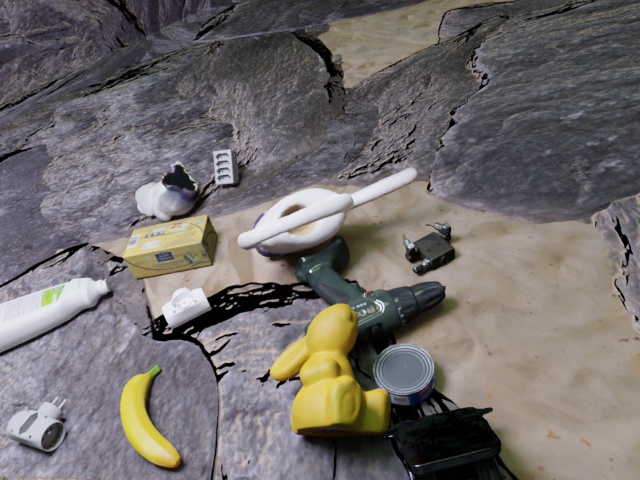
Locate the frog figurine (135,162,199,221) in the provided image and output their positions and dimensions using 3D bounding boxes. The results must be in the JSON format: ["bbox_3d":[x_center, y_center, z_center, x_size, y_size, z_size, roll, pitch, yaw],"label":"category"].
[{"bbox_3d":[-0.371,-0.096,1.232,0.157,0.121,0.141,-41,37,28],"label":"frog figurine"}]

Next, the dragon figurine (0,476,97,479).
[{"bbox_3d":[-0.486,0.305,0.647,0.410,0.238,0.125,-18,32,0],"label":"dragon figurine"}]

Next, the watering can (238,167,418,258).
[{"bbox_3d":[0.003,-0.048,0.963,0.350,0.104,0.222,-22,1,-23],"label":"watering can"}]
